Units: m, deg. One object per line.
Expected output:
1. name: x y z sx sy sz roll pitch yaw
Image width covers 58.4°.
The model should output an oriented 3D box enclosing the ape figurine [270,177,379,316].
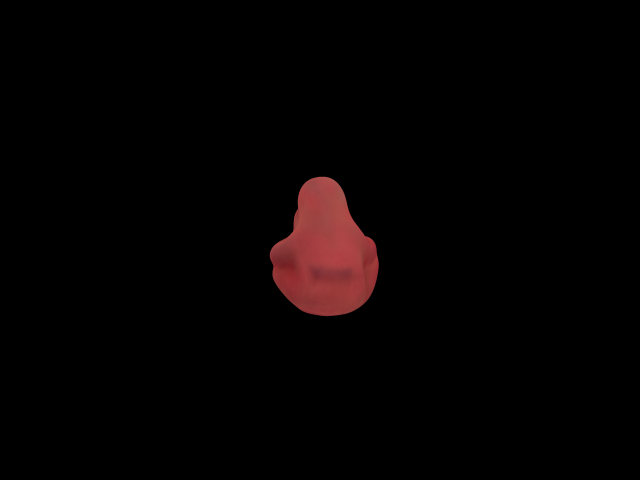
1. ape figurine: 0.004 0.001 0.400 0.078 0.092 0.076 0 13 0
